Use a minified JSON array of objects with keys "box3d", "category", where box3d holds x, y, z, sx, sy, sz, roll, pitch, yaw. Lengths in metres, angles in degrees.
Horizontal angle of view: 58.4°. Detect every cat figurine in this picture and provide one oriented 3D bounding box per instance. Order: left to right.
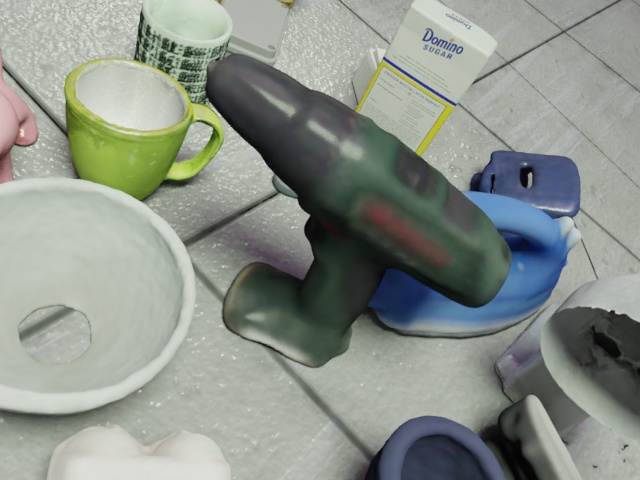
[{"box3d":[-0.249,-0.091,0.414,0.067,0.117,0.127,10,50,-20],"category":"cat figurine"}]

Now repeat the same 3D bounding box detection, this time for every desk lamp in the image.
[{"box3d":[0.242,0.081,0.467,0.118,0.213,0.204,47,48,13],"category":"desk lamp"}]

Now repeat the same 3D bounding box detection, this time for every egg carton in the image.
[{"box3d":[-0.100,0.177,0.308,0.107,0.069,0.150,10,50,-20],"category":"egg carton"}]

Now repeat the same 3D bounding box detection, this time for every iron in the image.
[{"box3d":[0.153,0.008,0.529,0.259,0.141,0.118,6,52,-24],"category":"iron"}]

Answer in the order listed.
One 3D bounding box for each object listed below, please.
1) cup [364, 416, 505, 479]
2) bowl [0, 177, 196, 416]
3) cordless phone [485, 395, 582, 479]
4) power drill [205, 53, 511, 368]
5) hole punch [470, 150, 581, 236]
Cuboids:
[{"box3d":[0.054,0.181,0.369,0.091,0.095,0.118,46,47,12],"category":"cup"},{"box3d":[-0.171,0.043,0.376,0.168,0.074,0.167,15,49,-17],"category":"bowl"},{"box3d":[0.202,0.165,0.397,0.094,0.185,0.147,-5,56,-30],"category":"cordless phone"},{"box3d":[0.004,0.001,0.409,0.230,0.208,0.075,25,46,-8],"category":"power drill"},{"box3d":[0.233,-0.056,0.658,0.101,0.091,0.109,25,46,-8],"category":"hole punch"}]
